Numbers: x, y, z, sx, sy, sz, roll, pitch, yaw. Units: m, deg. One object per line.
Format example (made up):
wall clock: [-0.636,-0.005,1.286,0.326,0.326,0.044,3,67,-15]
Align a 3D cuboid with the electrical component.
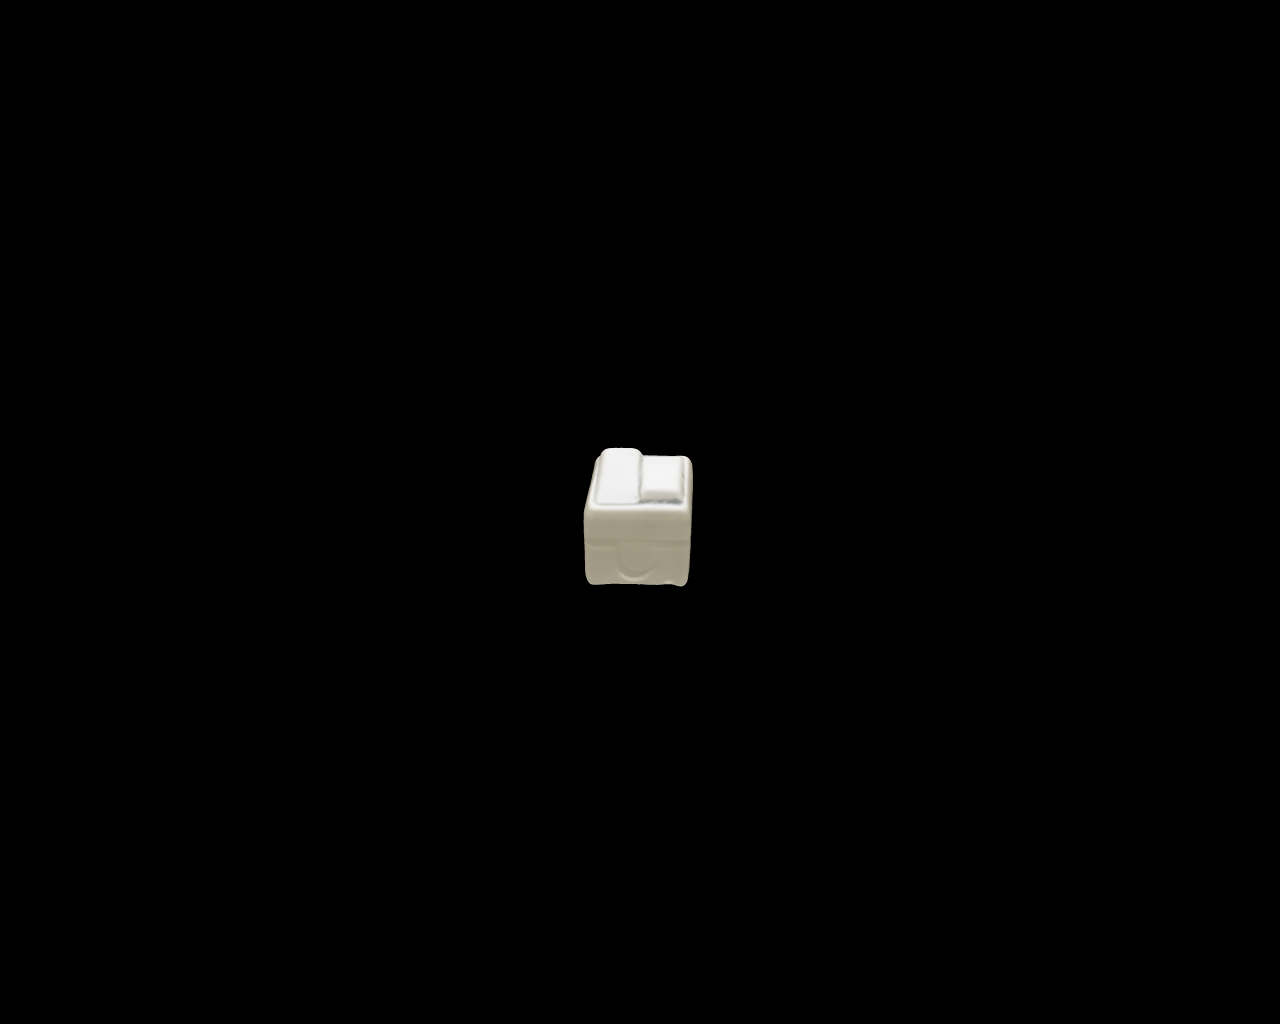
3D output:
electrical component: [0.001,-0.003,0.650,0.062,0.061,0.096,2,27,3]
